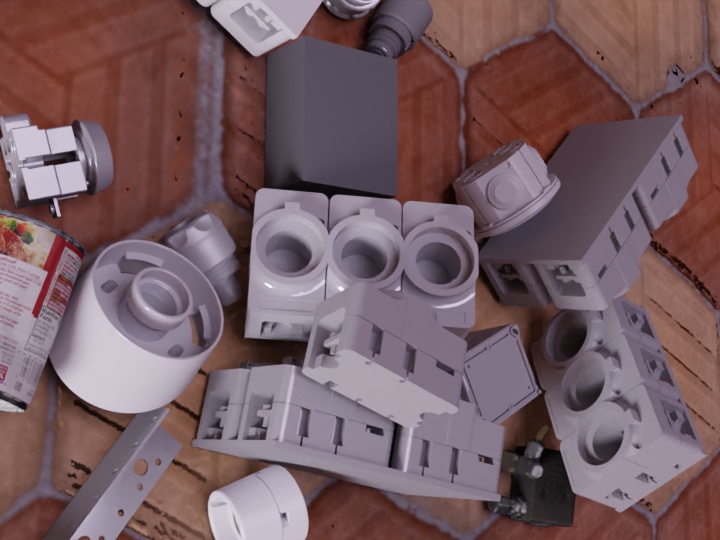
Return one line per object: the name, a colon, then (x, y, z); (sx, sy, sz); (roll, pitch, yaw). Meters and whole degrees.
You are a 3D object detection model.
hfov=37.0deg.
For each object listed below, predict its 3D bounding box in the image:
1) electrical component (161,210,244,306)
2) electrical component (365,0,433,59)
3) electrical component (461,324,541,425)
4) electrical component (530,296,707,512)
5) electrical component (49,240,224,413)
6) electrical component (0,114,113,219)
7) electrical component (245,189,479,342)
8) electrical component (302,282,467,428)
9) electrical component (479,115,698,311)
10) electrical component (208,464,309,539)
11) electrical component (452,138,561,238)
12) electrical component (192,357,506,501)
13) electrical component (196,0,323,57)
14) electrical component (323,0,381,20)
electrical component: (-0.101, -0.005, 0.720); (0.043, 0.043, 0.062); (-42, 109, -33)
electrical component: (0.026, -0.186, 0.843); (0.040, 0.040, 0.078); (44, 60, -23)
electrical component: (0.092, 0.085, 0.843); (0.096, 0.061, 0.061); (-25, 97, -45)
electrical component: (0.198, 0.100, 0.857); (0.062, 0.089, 0.150); (25, 37, -31)
electrical component: (-0.138, 0.033, 0.671); (0.099, 0.064, 0.099); (27, 39, -24)
electrical component: (-0.186, -0.067, 0.666); (0.055, 0.048, 0.066); (-15, 92, -30)
electrical component: (0.000, 0.000, 0.733); (0.150, 0.061, 0.089); (4, 67, -7)
electrical component: (0.017, 0.050, 0.663); (0.089, 0.050, 0.055); (30, 53, -26)
electrical component: (0.194, -0.046, 0.900); (0.186, 0.105, 0.060); (-50, 122, -31)
electrical component: (-0.069, 0.163, 0.713); (0.047, 0.055, 0.055); (-15, 92, -33)
electrical component: (0.117, -0.066, 0.868); (0.080, 0.080, 0.051); (-42, 103, -33)
electrical component: (-0.003, 0.110, 0.736); (0.186, 0.105, 0.060); (20, 72, -33)
electrical component: (-0.092, -0.235, 0.750); (0.150, 0.062, 0.089); (43, 61, -24)
electrical component: (-0.001, -0.216, 0.810); (0.048, 0.062, 0.048); (-1, 94, -19)
